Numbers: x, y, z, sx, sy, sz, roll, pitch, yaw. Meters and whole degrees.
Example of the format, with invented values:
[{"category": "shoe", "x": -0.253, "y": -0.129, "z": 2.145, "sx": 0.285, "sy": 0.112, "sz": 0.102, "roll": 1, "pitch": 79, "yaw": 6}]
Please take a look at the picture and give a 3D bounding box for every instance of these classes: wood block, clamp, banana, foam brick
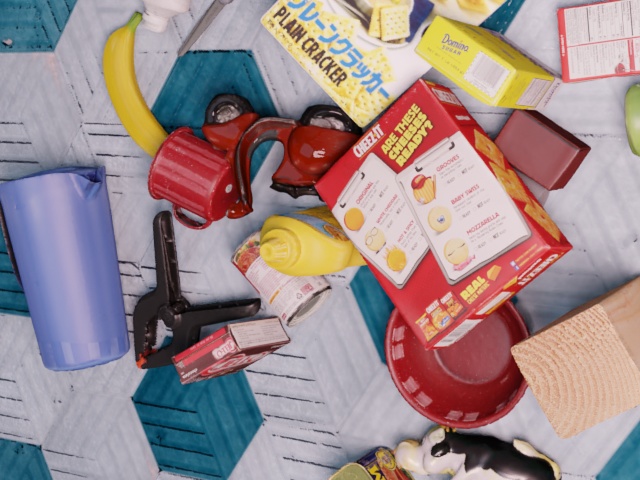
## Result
[{"category": "wood block", "x": 0.261, "y": 0.100, "z": 0.973, "sx": 0.091, "sy": 0.205, "sz": 0.090, "roll": -33, "pitch": 80, "yaw": 26}, {"category": "clamp", "x": -0.176, "y": 0.075, "z": 1.270, "sx": 0.164, "sy": 0.036, "sz": 0.210, "roll": 49, "pitch": 127, "yaw": 8}, {"category": "banana", "x": -0.221, "y": -0.173, "z": 1.290, "sx": 0.070, "sy": 0.037, "sz": 0.198, "roll": -20, "pitch": 86, "yaw": 30}, {"category": "foam brick", "x": 0.220, "y": -0.091, "z": 1.061, "sx": 0.078, "sy": 0.052, "sz": 0.051, "roll": 38, "pitch": 111, "yaw": 20}]

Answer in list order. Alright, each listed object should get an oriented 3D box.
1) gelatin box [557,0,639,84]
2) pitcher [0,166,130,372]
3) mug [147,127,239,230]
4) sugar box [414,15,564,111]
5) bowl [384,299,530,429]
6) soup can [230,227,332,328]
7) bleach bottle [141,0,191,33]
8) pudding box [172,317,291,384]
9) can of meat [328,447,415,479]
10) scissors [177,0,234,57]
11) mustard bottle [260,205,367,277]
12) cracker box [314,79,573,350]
[{"category": "gelatin box", "x": 0.278, "y": -0.193, "z": 1.032, "sx": 0.089, "sy": 0.030, "sz": 0.073, "roll": -4, "pitch": 93, "yaw": 24}, {"category": "pitcher", "x": -0.316, "y": 0.034, "z": 1.317, "sx": 0.145, "sy": 0.149, "sz": 0.243, "roll": -11, "pitch": 94, "yaw": -8}, {"category": "mug", "x": -0.141, "y": -0.063, "z": 1.236, "sx": 0.081, "sy": 0.093, "sz": 0.117, "roll": 26, "pitch": 122, "yaw": 17}, {"category": "sugar box", "x": 0.165, "y": -0.165, "z": 1.012, "sx": 0.093, "sy": 0.176, "sz": 0.048, "roll": 40, "pitch": 113, "yaw": 17}, {"category": "bowl", "x": 0.151, "y": 0.113, "z": 1.117, "sx": 0.162, "sy": 0.055, "sz": 0.162, "roll": 3, "pitch": 97, "yaw": 27}, {"category": "soup can", "x": -0.043, "y": 0.040, "z": 1.203, "sx": 0.102, "sy": 0.068, "sz": 0.069, "roll": 48, "pitch": 114, "yaw": 14}, {"category": "bleach bottle", "x": -0.141, "y": -0.353, "z": 1.216, "sx": 0.103, "sy": 0.068, "sz": 0.251, "roll": 34, "pitch": 112, "yaw": 22}, {"category": "pudding box", "x": -0.100, "y": 0.125, "z": 1.216, "sx": 0.090, "sy": 0.113, "sz": 0.039, "roll": -31, "pitch": 78, "yaw": 26}, {"category": "can of meat", "x": 0.067, "y": 0.282, "z": 1.162, "sx": 0.058, "sy": 0.083, "sz": 0.102, "roll": -43, "pitch": 76, "yaw": 24}, {"category": "scissors", "x": -0.089, "y": -0.279, "z": 1.222, "sx": 0.096, "sy": 0.016, "sz": 0.202, "roll": 35, "pitch": 110, "yaw": 20}, {"category": "mustard bottle", "x": -0.007, "y": 0.002, "z": 1.110, "sx": 0.096, "sy": 0.191, "sz": 0.058, "roll": 25, "pitch": 106, "yaw": 23}, {"category": "cracker box", "x": 0.118, "y": -0.024, "z": 1.055, "sx": 0.164, "sy": 0.072, "sz": 0.214, "roll": -44, "pitch": 66, "yaw": 25}]
